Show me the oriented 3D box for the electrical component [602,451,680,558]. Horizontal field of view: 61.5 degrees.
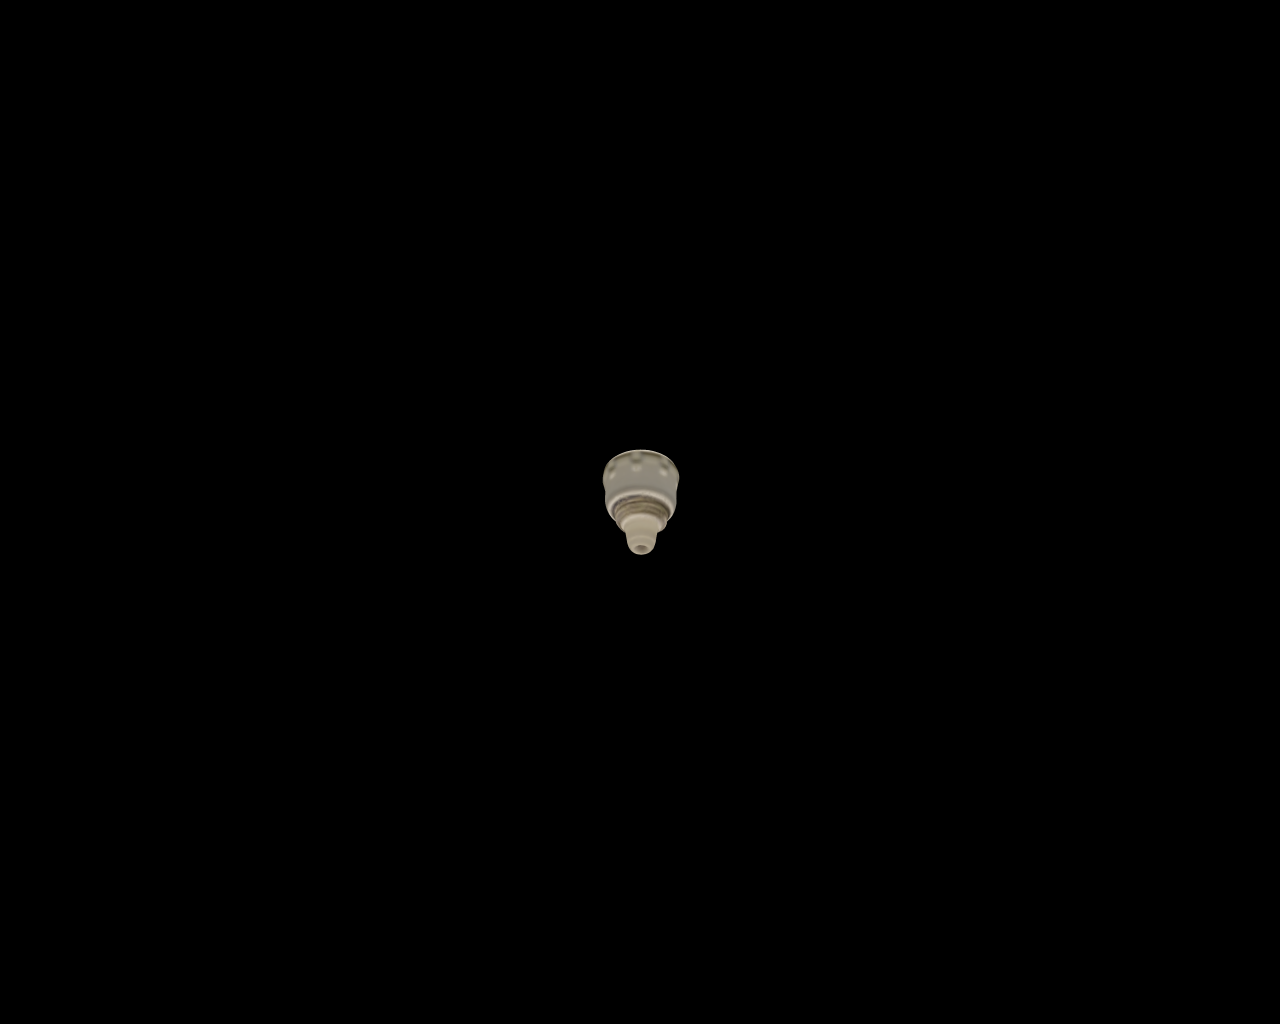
[{"bbox_3d":[0.001,-0.003,0.650,0.048,0.062,0.048,0,-34,0],"label":"electrical component"}]
